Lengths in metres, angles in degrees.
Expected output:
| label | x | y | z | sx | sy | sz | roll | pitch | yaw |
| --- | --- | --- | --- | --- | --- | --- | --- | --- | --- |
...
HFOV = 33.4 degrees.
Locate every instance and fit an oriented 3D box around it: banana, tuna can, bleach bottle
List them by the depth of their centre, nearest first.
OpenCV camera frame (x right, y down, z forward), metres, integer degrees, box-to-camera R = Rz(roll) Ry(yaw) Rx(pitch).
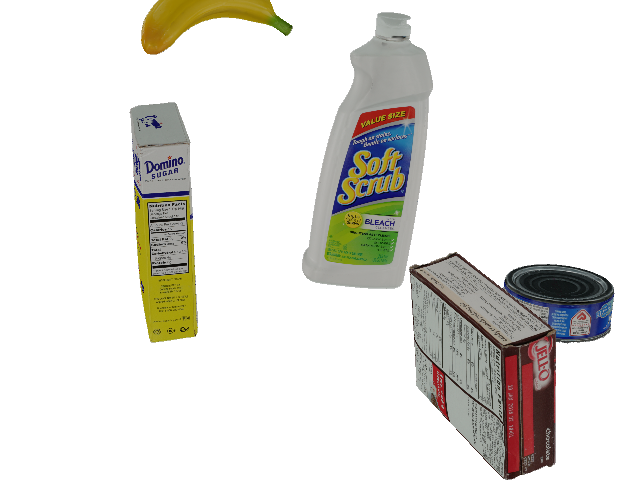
| label | x | y | z | sx | sy | sz | roll | pitch | yaw |
| --- | --- | --- | --- | --- | --- | --- | --- | --- | --- |
| tuna can | 0.185 | 0.048 | 0.835 | 0.086 | 0.034 | 0.086 | 1 | 19 | -1 |
| bleach bottle | 0.044 | -0.082 | 0.980 | 0.102 | 0.251 | 0.068 | 5 | 22 | -1 |
| banana | -0.106 | -0.216 | 1.008 | 0.070 | 0.037 | 0.197 | 46 | 39 | 19 |

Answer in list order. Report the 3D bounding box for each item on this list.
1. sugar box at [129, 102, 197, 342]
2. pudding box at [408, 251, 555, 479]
| label | x | y | z | sx | sy | sz | roll | pitch | yaw |
| --- | --- | --- | --- | --- | --- | --- | --- | --- | --- |
| sugar box | -0.129 | -0.015 | 0.876 | 0.048 | 0.176 | 0.093 | -8 | 28 | -11 |
| pudding box | 0.093 | 0.070 | 0.624 | 0.039 | 0.090 | 0.114 | -15 | 27 | -20 |
